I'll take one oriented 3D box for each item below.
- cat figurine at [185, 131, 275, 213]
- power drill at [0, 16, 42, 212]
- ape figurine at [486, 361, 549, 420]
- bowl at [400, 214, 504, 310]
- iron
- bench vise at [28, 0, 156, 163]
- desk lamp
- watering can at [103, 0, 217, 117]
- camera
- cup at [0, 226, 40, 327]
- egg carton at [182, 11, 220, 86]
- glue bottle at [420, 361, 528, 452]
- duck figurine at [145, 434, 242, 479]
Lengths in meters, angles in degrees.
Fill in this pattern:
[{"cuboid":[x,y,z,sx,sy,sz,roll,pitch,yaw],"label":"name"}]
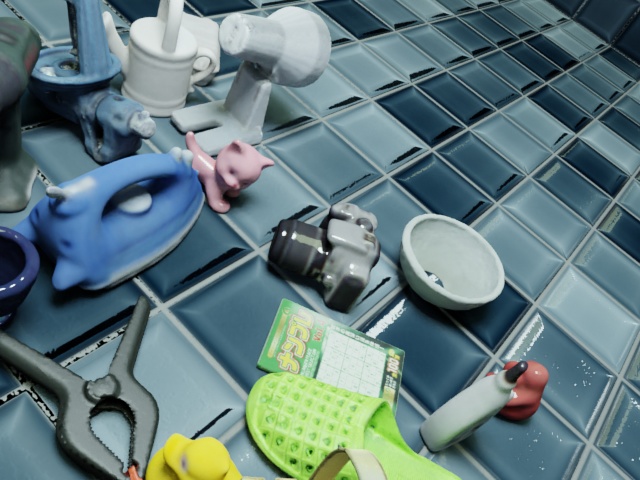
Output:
[{"cuboid":[-0.135,-0.106,0.796,0.128,0.117,0.067,27,43,-2],"label":"cat figurine"},{"cuboid":[-0.359,-0.134,0.638,0.076,0.208,0.229,8,47,-21],"label":"power drill"},{"cuboid":[0.263,0.189,0.748,0.078,0.092,0.076,-23,63,-40],"label":"ape figurine"},{"cuboid":[0.184,0.044,0.855,0.168,0.074,0.167,15,45,-15],"label":"bowl"},{"cuboid":[-0.221,-0.051,0.682,0.118,0.141,0.259,41,44,13],"label":"iron"},{"cuboid":[-0.289,-0.228,0.754,0.207,0.219,0.121,26,43,-3],"label":"bench vise"},{"cuboid":[-0.101,-0.252,0.881,0.117,0.213,0.204,46,45,18],"label":"desk lamp"},{"cuboid":[-0.242,-0.290,0.856,0.173,0.194,0.100,-15,58,-37],"label":"watering can"},{"cuboid":[0.007,0.003,0.782,0.137,0.100,0.143,19,44,-10],"label":"camera"},{"cuboid":[-0.327,0.057,0.559,0.092,0.095,0.117,7,47,-22],"label":"cup"},{"cuboid":[-0.228,-0.339,1.001,0.107,0.069,0.150,9,47,-20],"label":"egg carton"},{"cuboid":[0.184,0.184,0.652,0.078,0.173,0.037,-8,54,-33],"label":"glue bottle"},{"cuboid":[-0.106,0.218,0.531,0.104,0.086,0.078,31,43,2],"label":"duck figurine"}]
